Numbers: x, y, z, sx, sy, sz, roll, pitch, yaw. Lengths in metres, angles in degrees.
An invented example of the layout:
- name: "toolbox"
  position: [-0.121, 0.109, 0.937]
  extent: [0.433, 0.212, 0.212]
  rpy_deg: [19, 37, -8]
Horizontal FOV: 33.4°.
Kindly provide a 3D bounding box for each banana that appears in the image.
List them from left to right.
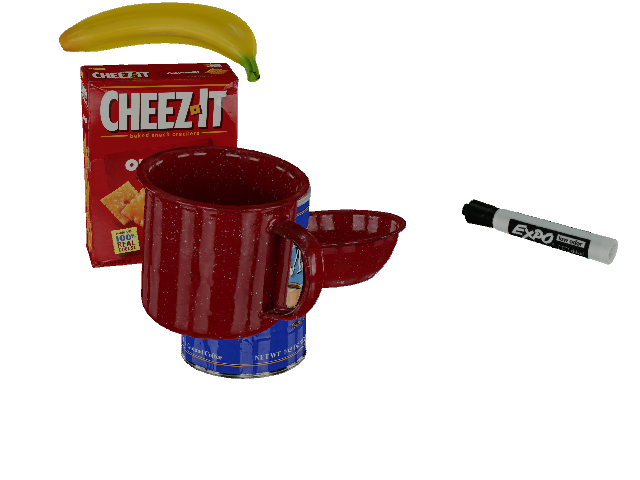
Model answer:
- name: "banana"
  position: [-0.138, -0.187, 0.963]
  extent: [0.198, 0.037, 0.069]
  rpy_deg: [10, 46, 17]

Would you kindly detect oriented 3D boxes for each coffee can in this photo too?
- name: "coffee can"
  position: [-0.060, 0.024, 0.843]
  extent: [0.103, 0.140, 0.103]
  rpy_deg: [1, 19, -1]

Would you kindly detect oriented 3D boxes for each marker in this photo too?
- name: "marker"
  position: [0.160, -0.008, 0.794]
  extent: [0.121, 0.020, 0.020]
  rpy_deg: [19, 10, 32]

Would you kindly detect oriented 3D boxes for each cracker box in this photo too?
- name: "cracker box"
  position: [-0.177, -0.083, 1.178]
  extent: [0.164, 0.214, 0.072]
  rpy_deg: [-4, 25, -18]

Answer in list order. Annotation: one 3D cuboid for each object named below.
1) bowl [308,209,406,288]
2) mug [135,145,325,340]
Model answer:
- name: "bowl"
  position: [0.009, 0.010, 1.096]
  extent: [0.162, 0.055, 0.162]
  rpy_deg: [-4, 13, 1]
- name: "mug"
  position: [-0.046, 0.005, 0.579]
  extent: [0.117, 0.081, 0.093]
  rpy_deg: [21, 28, 30]
